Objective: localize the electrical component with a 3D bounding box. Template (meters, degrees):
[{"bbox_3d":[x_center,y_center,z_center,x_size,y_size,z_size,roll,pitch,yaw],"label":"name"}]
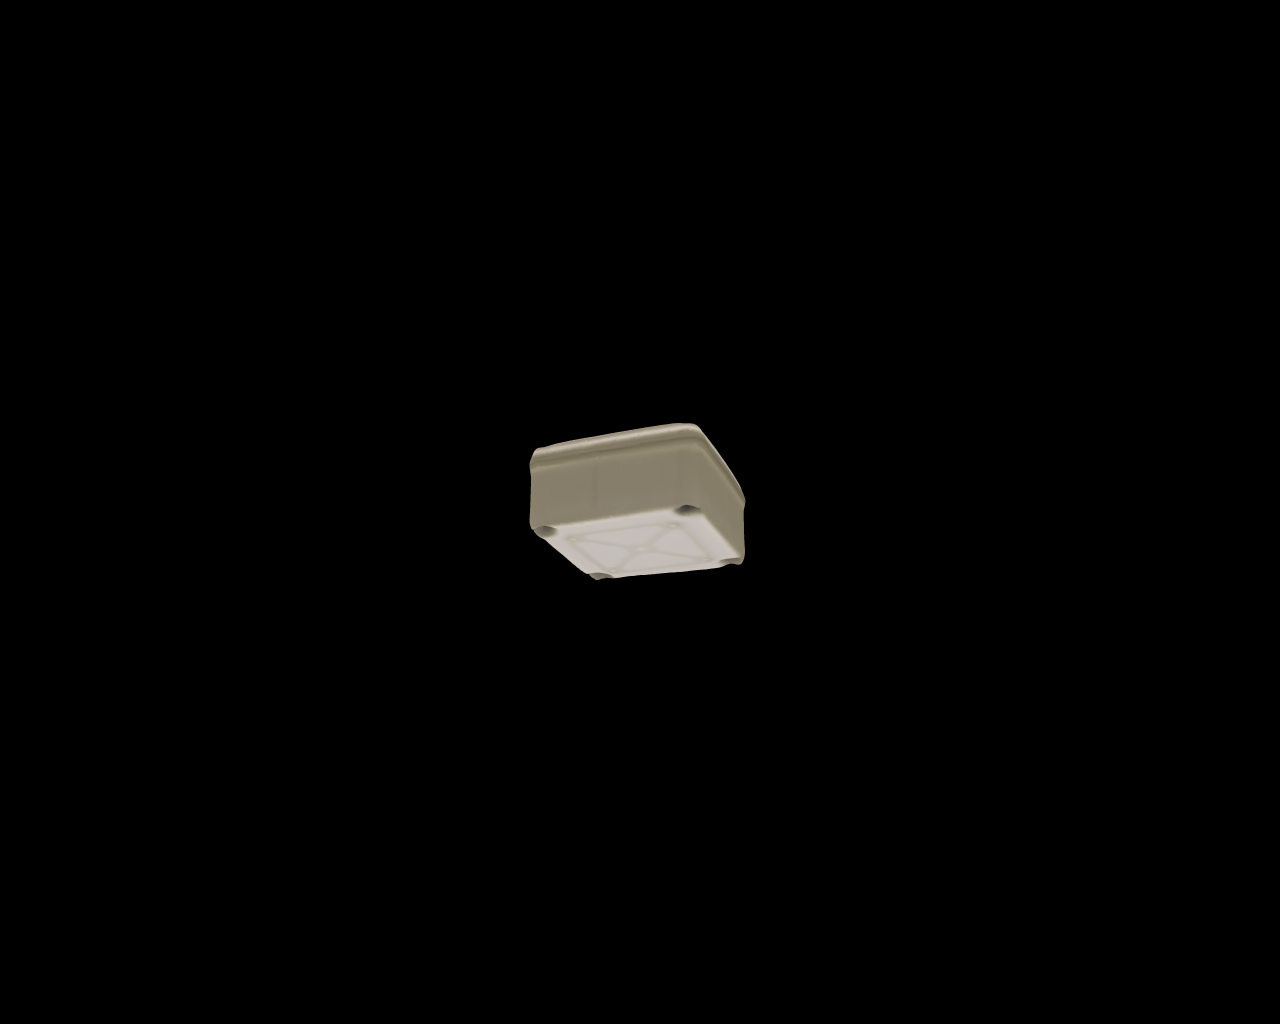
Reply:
[{"bbox_3d":[0.001,-0.003,0.650,0.109,0.056,0.108,-8,-23,18],"label":"electrical component"}]
